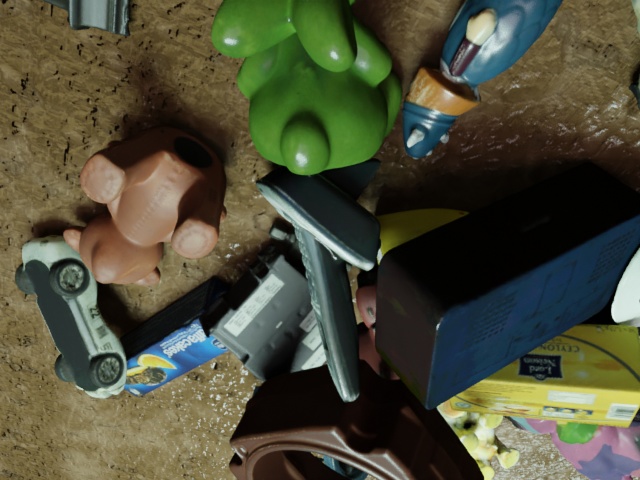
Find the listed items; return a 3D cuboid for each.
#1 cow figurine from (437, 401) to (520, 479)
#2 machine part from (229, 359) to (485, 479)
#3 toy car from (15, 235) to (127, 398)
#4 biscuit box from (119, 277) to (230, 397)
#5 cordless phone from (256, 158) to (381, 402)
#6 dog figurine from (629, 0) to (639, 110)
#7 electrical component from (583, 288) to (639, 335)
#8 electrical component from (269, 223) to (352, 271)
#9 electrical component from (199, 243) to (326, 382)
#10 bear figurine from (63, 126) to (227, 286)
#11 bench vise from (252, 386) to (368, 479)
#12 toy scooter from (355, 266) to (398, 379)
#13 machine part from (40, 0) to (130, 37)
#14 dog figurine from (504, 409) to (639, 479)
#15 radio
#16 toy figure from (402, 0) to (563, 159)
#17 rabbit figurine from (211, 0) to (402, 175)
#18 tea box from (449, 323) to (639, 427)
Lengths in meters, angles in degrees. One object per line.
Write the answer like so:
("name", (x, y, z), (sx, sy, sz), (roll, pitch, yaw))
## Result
("cow figurine", (0.173, 0.211, 0.659), (0.068, 0.098, 0.167), (-33, 117, -7))
("machine part", (0.030, 0.217, 0.499), (0.201, 0.087, 0.200), (-22, 112, 38))
("toy car", (-0.275, 0.089, 0.604), (0.074, 0.056, 0.201), (-3, 111, 28))
("biscuit box", (-0.174, 0.121, 0.644), (0.203, 0.063, 0.059), (-31, 120, 30))
("cordless phone", (0.006, 0.027, 0.446), (0.089, 0.147, 0.184), (-10, 98, -10))
("dog figurine", (0.266, -0.170, 0.324), (0.172, 0.121, 0.190), (-24, 136, 30))
("electrical component", (0.290, 0.087, 0.554), (0.119, 0.048, 0.074), (18, 129, -6))
("electrical component", (-0.001, -0.002, 0.541), (0.094, 0.021, 0.063), (28, 128, -14))
("electrical component", (-0.040, 0.087, 0.564), (0.115, 0.058, 0.134), (-45, 115, -2))
("bear figurine", (-0.173, -0.010, 0.494), (0.120, 0.132, 0.196), (38, 119, -18))
("bench vise", (0.034, 0.227, 0.652), (0.241, 0.129, 0.223), (-3, 139, 34))
("toy scooter", (0.078, 0.129, 0.566), (0.075, 0.135, 0.183), (-15, 127, 18))
("machine part", (-0.206, -0.201, 0.394), (0.139, 0.039, 0.084), (18, 135, -8))
("dog figurine", (0.312, 0.198, 0.599), (0.219, 0.108, 0.191), (39, 145, -18))
("radio", (0.156, 0.036, 0.440), (0.230, 0.073, 0.131), (-21, 136, -21))
("toy figure", (0.108, -0.127, 0.394), (0.064, 0.058, 0.154), (14, 131, -33))
("rabbit figurine", (-0.012, -0.140, 0.360), (0.121, 0.159, 0.170), (8, 116, 15))
("tea box", (0.211, 0.128, 0.524), (0.170, 0.068, 0.098), (2, 145, 18))
